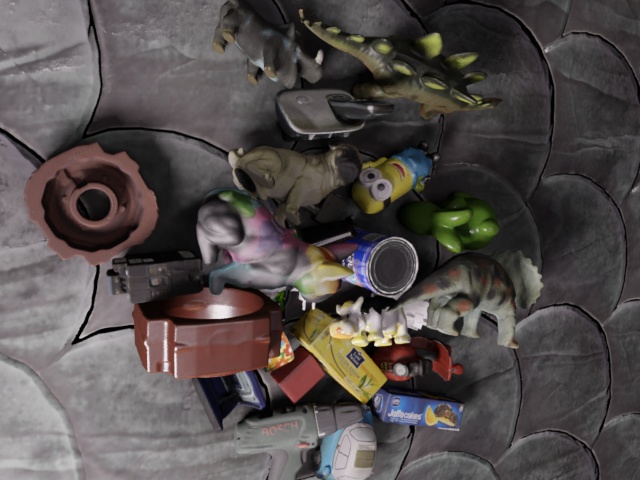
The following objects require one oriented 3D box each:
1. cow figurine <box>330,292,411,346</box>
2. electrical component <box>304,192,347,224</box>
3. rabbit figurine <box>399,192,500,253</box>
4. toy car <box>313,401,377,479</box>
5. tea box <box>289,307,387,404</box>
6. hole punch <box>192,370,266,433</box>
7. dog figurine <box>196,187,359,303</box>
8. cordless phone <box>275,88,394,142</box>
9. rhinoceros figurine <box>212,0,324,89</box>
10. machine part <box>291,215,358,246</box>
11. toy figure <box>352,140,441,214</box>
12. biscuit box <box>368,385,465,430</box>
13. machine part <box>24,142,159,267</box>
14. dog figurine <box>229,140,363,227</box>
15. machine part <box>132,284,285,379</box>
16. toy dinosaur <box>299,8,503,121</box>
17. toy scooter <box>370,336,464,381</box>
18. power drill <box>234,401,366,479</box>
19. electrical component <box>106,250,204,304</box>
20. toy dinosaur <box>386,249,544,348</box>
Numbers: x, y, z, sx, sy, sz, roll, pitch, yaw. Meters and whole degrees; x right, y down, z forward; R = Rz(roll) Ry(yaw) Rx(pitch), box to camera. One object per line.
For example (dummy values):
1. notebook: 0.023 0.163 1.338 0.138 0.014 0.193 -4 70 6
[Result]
1. cow figurine: 0.083 0.130 0.916 0.167 0.068 0.098 17 63 -45
2. electrical component: 0.018 -0.055 0.969 0.094 0.021 0.063 34 82 -21
3. rabbit figurine: 0.239 -0.026 1.025 0.170 0.159 0.121 6 104 -11
4. toy car: 0.062 0.394 1.010 0.109 0.103 0.161 16 92 -28
5. tea box: 0.033 0.207 0.973 0.068 0.098 0.169 -46 115 -13
6. hole punch: -0.154 0.229 0.873 0.092 0.116 0.142 -27 106 -13
7. dog figurine: -0.055 0.009 0.795 0.219 0.108 0.191 -1 120 9
8. cordless phone: 0.021 -0.202 0.862 0.146 0.184 0.088 -9 105 -25
9. rhinoceros figurine: -0.080 -0.309 0.866 0.190 0.073 0.112 29 73 -24
10. machine part: -0.002 -0.003 0.923 0.139 0.039 0.084 -21 64 -10
11. toy figure: 0.140 -0.112 0.989 0.180 0.082 0.089 -33 140 -26
12. biscuit box: 0.197 0.339 1.089 0.202 0.063 0.059 15 89 -27
13. machine part: -0.330 -0.053 0.785 0.179 0.056 0.179 -4 99 -24
14. dog figurine: -0.036 -0.128 0.898 0.190 0.121 0.172 -47 110 -25
15. machine part: -0.170 0.130 0.805 0.201 0.201 0.087 0 100 -26
16. toy dinosaur: 0.147 -0.287 0.905 0.471 0.199 0.105 7 91 -28
17. toy scooter: 0.195 0.233 1.033 0.184 0.135 0.075 -3 100 -24
18. power drill: -0.032 0.389 0.935 0.232 0.086 0.207 -1 94 -5
19. electrical component: -0.248 0.052 0.805 0.134 0.115 0.058 -6 97 -20
20. toy dinosaur: 0.287 0.088 1.001 0.404 0.131 0.192 20 80 -42
